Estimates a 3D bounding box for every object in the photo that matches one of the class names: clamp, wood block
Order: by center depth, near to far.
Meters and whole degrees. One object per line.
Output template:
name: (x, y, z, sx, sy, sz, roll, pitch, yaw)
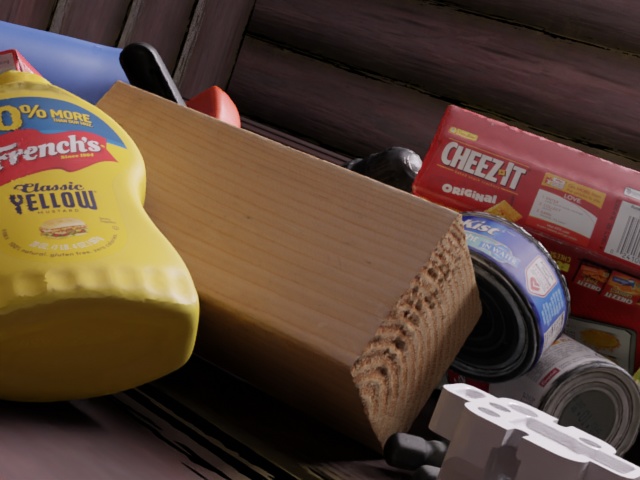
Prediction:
wood block: (-0.036, 0.009, 0.523, 0.206, 0.090, 0.090, 23, -25, 29)
clamp: (-0.079, -0.019, 0.744, 0.036, 0.164, 0.209, -11, -25, 18)

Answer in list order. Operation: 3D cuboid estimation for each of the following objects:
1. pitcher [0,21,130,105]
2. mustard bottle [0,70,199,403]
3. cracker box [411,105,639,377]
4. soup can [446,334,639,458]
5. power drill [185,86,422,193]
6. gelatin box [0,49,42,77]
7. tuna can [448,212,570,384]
pitcher: (-0.252, -0.101, 0.756, 0.242, 0.145, 0.149, 15, -27, -9)
mustard bottle: (-0.120, -0.017, 0.460, 0.096, 0.058, 0.192, -5, 40, -21)
cracker box: (0.136, 0.021, 0.680, 0.164, 0.072, 0.214, 21, -25, 11)
soup can: (0.122, 0.082, 0.595, 0.068, 0.068, 0.102, 16, 9, -24)
power drill: (-0.035, -0.056, 0.871, 0.187, 0.057, 0.185, 26, -36, -36)
gelatin box: (-0.197, -0.073, 0.579, 0.089, 0.030, 0.073, -14, -2, -5)
tuna can: (0.081, 0.031, 0.545, 0.086, 0.086, 0.033, 24, 45, 30)
